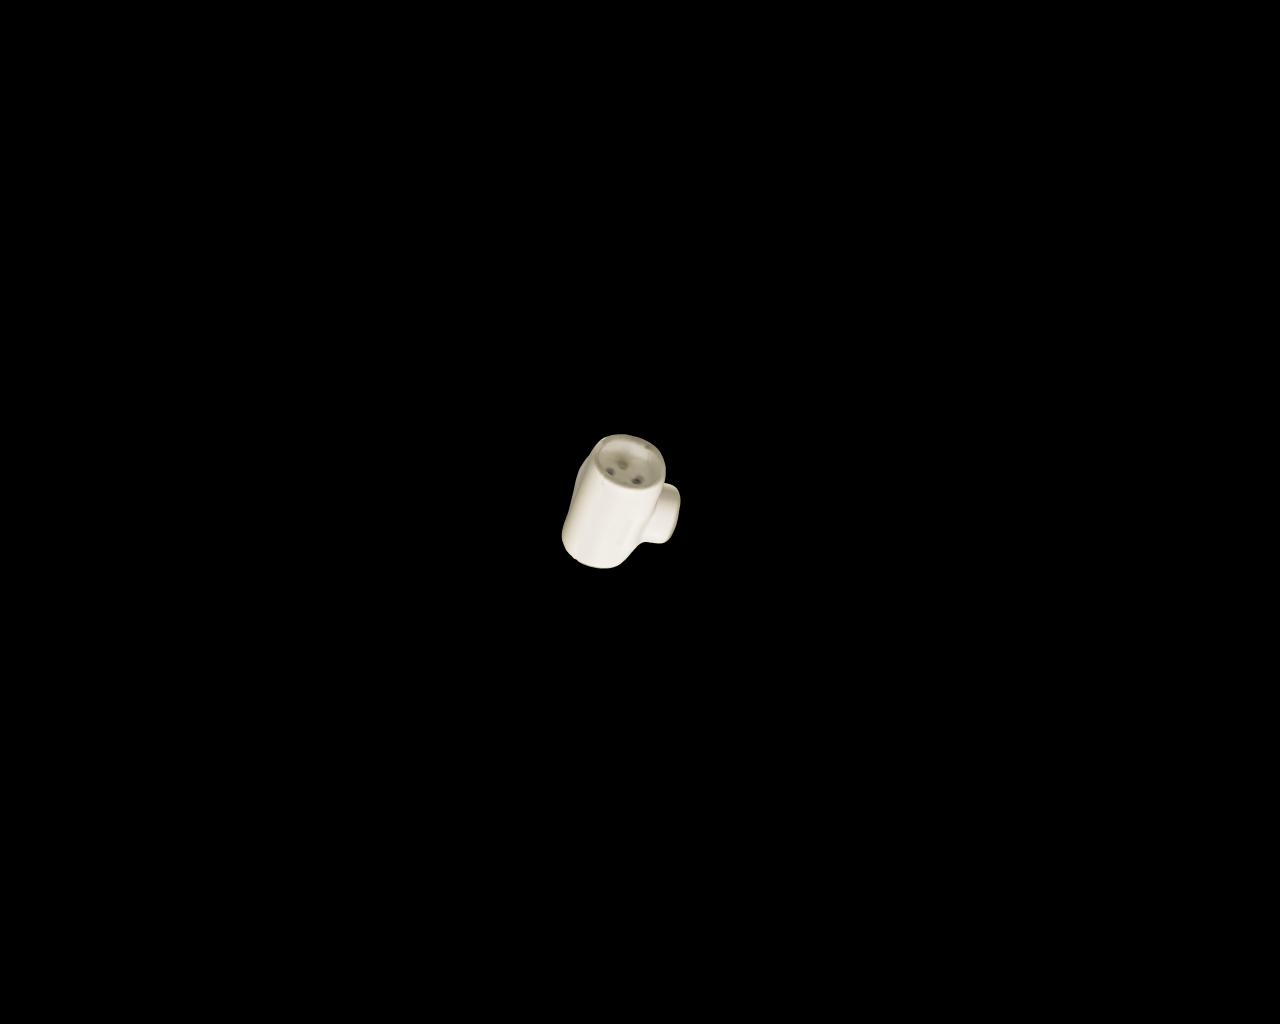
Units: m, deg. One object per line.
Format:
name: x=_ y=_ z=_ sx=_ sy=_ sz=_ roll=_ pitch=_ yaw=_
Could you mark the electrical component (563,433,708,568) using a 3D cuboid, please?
electrical component: x=0.001 y=-0.003 z=0.650 sx=0.079 sy=0.043 sz=0.077 roll=11 pitch=-43 yaw=-12
